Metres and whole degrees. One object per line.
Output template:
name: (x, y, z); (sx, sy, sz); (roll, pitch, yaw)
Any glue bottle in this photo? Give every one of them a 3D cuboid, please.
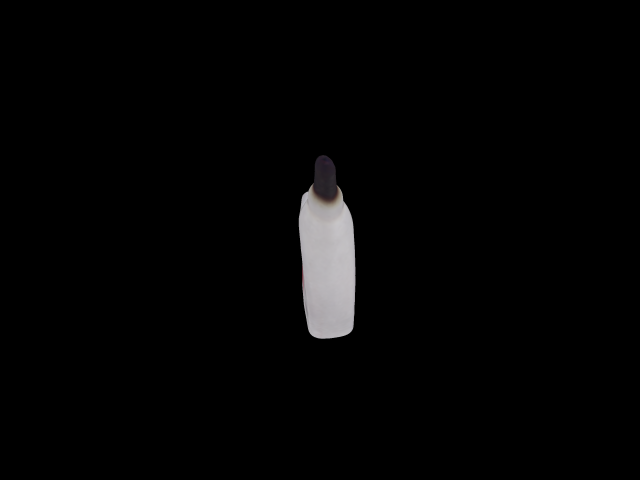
glue bottle: (0.004, 0.001, 0.400); (0.037, 0.173, 0.078); (-8, 56, -5)
